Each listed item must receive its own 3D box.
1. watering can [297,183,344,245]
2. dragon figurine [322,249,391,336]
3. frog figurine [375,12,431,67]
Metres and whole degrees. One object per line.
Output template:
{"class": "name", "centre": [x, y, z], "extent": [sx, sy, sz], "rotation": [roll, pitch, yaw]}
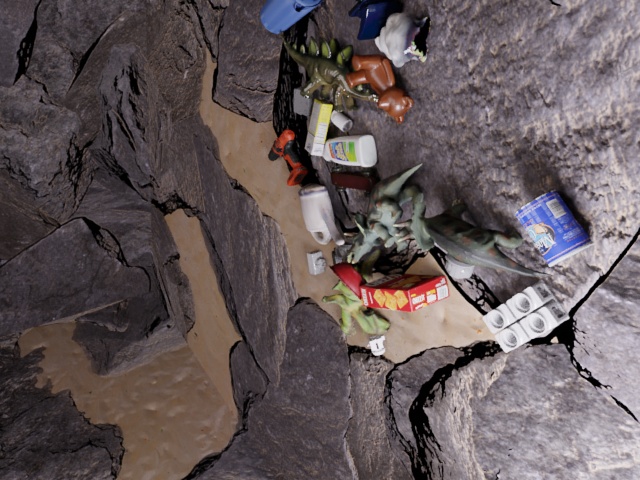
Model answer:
{"class": "watering can", "centre": [0.005, -0.091, 1.800], "extent": [0.348, 0.104, 0.223], "rotation": [-165, 62, -72]}
{"class": "dragon figurine", "centre": [0.155, 0.214, 1.768], "extent": [0.244, 0.124, 0.402], "rotation": [49, 138, 5]}
{"class": "frog figurine", "centre": [0.202, -0.535, 1.374], "extent": [0.160, 0.125, 0.134], "rotation": [19, 138, 37]}
